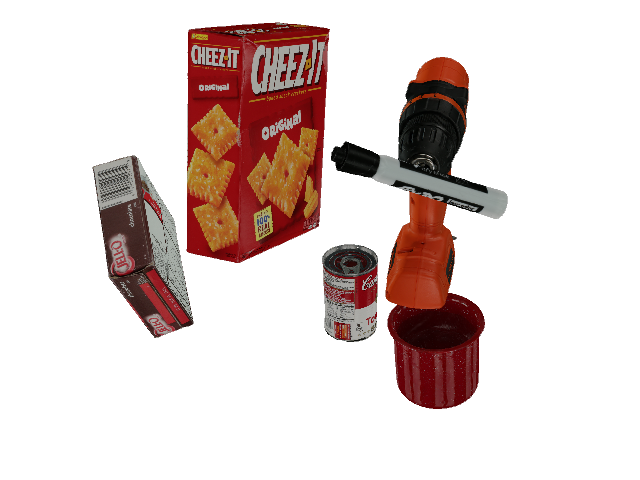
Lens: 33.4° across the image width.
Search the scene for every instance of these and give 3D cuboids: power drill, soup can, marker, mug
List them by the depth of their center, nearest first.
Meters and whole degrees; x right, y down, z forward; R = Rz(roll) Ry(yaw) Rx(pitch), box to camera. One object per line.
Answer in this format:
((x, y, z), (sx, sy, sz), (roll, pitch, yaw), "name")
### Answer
((0.063, -0.038, 0.676), (0.121, 0.020, 0.020), (16, -6, -19), "marker")
((0.089, -0.039, 0.884), (0.057, 0.188, 0.184), (9, 32, 9), "power drill")
((0.118, 0.103, 1.054), (0.093, 0.081, 0.117), (7, 36, 18), "mug")
((0.036, 0.066, 1.314), (0.068, 0.102, 0.068), (-1, 31, 0), "soup can")

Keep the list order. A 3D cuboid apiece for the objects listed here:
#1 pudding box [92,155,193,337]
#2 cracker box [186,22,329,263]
((-0.135, 0.004, 0.818), (0.039, 0.113, 0.090), (-17, -37, 3), "pudding box")
((-0.058, -0.101, 1.049), (0.072, 0.214, 0.163), (12, 18, 27), "cracker box")
